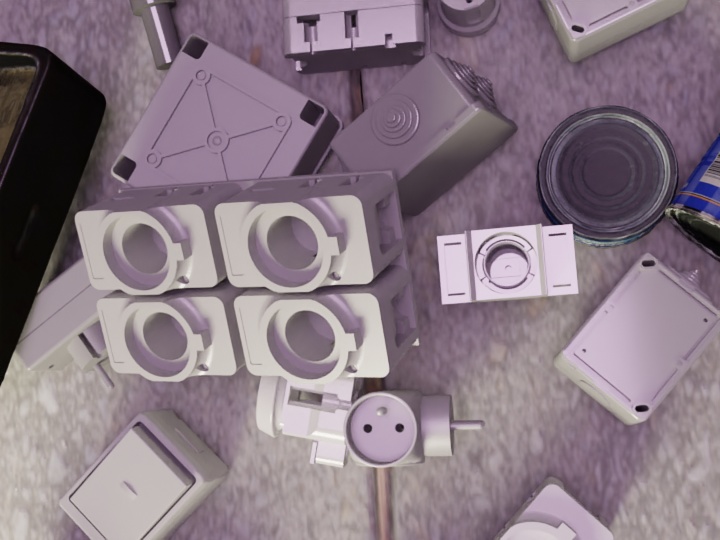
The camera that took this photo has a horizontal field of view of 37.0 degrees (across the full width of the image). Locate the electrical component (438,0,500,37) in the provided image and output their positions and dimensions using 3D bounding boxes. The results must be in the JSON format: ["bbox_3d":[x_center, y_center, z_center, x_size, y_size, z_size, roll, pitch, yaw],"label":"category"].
[{"bbox_3d":[0.068,-0.174,0.683,0.040,0.046,0.040,-1,85,10],"label":"electrical component"}]

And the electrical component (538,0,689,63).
[{"bbox_3d":[0.160,-0.178,0.660,0.096,0.061,0.061,-25,81,7],"label":"electrical component"}]

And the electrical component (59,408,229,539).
[{"bbox_3d":[-0.142,0.143,0.684,0.062,0.061,0.096,43,93,10],"label":"electrical component"}]

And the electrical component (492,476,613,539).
[{"bbox_3d":[0.104,0.174,0.642,0.050,0.056,0.089,41,93,11],"label":"electrical component"}]

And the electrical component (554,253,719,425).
[{"bbox_3d":[0.170,0.038,0.643,0.062,0.061,0.096,40,84,11],"label":"electrical component"}]

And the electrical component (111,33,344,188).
[{"bbox_3d":[-0.085,-0.078,0.696,0.109,0.056,0.108,31,91,11],"label":"electrical component"}]

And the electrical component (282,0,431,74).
[{"bbox_3d":[-0.002,-0.163,0.692,0.089,0.050,0.055,-4,85,9],"label":"electrical component"}]

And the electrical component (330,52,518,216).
[{"bbox_3d":[0.039,-0.081,0.653,0.100,0.100,0.048,-40,75,16],"label":"electrical component"}]

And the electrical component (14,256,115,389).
[{"bbox_3d":[-0.176,0.042,0.706,0.083,0.047,0.075,-38,80,4],"label":"electrical component"}]

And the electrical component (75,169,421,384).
[{"bbox_3d":[-0.068,0.005,0.629,0.186,0.060,0.105,-2,109,24],"label":"electrical component"}]

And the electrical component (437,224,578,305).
[{"bbox_3d":[0.090,-0.002,0.655,0.081,0.064,0.042,-4,86,10],"label":"electrical component"}]

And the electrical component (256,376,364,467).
[{"bbox_3d":[-0.031,0.079,0.673,0.057,0.058,0.078,9,87,8],"label":"electrical component"}]

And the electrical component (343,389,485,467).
[{"bbox_3d":[0.035,0.094,0.650,0.079,0.077,0.044,-2,84,9],"label":"electrical component"}]
